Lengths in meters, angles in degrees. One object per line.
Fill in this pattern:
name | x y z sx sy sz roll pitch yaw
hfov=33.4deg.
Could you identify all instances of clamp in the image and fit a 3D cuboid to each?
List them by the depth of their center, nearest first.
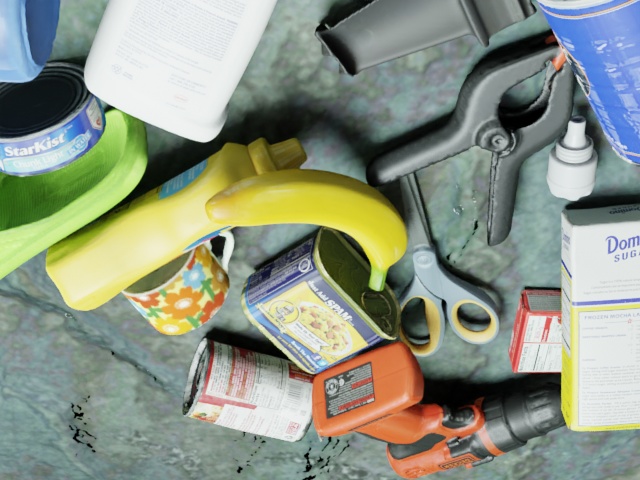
clamp | 0.128 -0.069 0.753 0.120 0.039 0.172 30 125 -26

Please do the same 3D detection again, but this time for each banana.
banana | 0.006 -0.014 0.746 0.197 0.037 0.069 25 95 -46

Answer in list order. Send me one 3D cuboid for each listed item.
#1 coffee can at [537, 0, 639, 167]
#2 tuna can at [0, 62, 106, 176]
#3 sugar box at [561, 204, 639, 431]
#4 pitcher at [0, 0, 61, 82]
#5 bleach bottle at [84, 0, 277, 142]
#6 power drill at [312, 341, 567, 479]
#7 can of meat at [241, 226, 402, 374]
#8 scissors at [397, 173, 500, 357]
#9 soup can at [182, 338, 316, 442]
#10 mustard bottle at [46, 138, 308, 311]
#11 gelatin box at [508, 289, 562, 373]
coffee can | 0.202 -0.128 0.658 0.103 0.103 0.140 -24 127 20
tuna can | -0.188 -0.081 0.714 0.086 0.086 0.034 -8 132 7
sugar box | 0.235 0.061 0.826 0.093 0.048 0.176 -4 108 1
pitcher | -0.279 -0.165 0.607 0.243 0.145 0.149 5 164 -2
bleach bottle | -0.054 -0.176 0.634 0.102 0.068 0.251 22 131 -18
power drill | 0.099 0.144 0.894 0.185 0.057 0.187 -28 141 30
can of meat | 0.000 0.051 0.842 0.084 0.057 0.102 -31 116 27
scissors | 0.101 0.019 0.841 0.096 0.016 0.202 6 130 4
soup can | -0.059 0.128 0.907 0.102 0.068 0.069 16 129 -14
mustard bottle | -0.096 -0.020 0.757 0.192 0.096 0.058 -28 98 7
gelatin box | 0.205 0.076 0.884 0.089 0.030 0.073 1 132 -1
